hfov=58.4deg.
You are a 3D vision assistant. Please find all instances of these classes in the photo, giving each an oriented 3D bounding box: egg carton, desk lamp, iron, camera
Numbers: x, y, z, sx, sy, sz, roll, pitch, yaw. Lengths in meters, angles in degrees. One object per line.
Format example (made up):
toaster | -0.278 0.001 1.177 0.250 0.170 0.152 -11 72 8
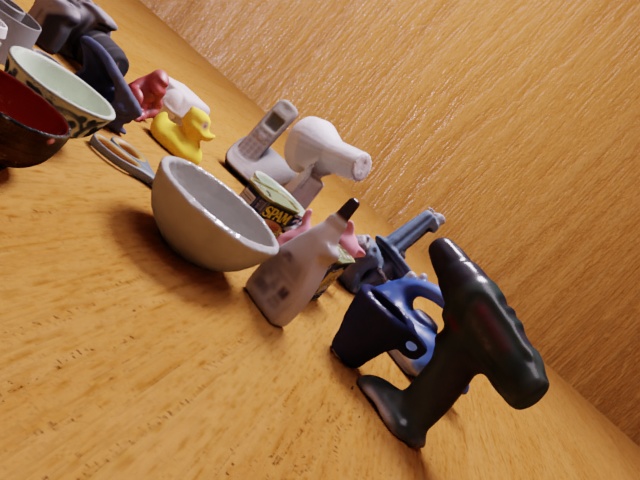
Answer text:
egg carton | -0.289 -0.272 1.144 0.107 0.069 0.151 44 11 11
desk lamp | -0.008 -0.119 1.135 0.118 0.213 0.202 28 17 -51
iron | 0.173 0.132 0.968 0.119 0.141 0.257 29 16 -49
camera | -0.390 -0.339 0.963 0.136 0.100 0.143 44 11 13

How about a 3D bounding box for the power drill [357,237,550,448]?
power drill | 0.149 0.134 0.695 0.076 0.208 0.229 29 16 -50

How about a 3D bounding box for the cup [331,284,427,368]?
cup | 0.071 0.129 0.746 0.117 0.095 0.092 43 11 10

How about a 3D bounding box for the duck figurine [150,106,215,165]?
duck figurine | -0.229 -0.189 0.980 0.105 0.086 0.077 39 11 -15

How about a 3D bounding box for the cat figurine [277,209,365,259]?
cat figurine | 0.009 0.003 0.965 0.127 0.117 0.067 43 11 7

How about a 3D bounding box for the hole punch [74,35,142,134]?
hole punch | -0.307 -0.222 0.819 0.108 0.091 0.101 46 12 25

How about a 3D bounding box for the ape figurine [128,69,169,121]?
ape figurine | -0.295 -0.254 0.985 0.076 0.092 0.078 48 12 32

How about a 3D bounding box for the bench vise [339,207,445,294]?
bench vise | 0.148 0.023 1.104 0.121 0.219 0.208 45 11 19

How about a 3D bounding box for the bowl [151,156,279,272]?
bowl | -0.133 -0.017 0.659 0.168 0.074 0.167 40 11 -9

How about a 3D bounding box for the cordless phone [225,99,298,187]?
cordless phone | -0.091 -0.187 1.188 0.147 0.185 0.094 41 10 0

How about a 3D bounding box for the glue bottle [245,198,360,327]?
glue bottle | -0.012 0.018 0.680 0.078 0.173 0.037 49 13 34
